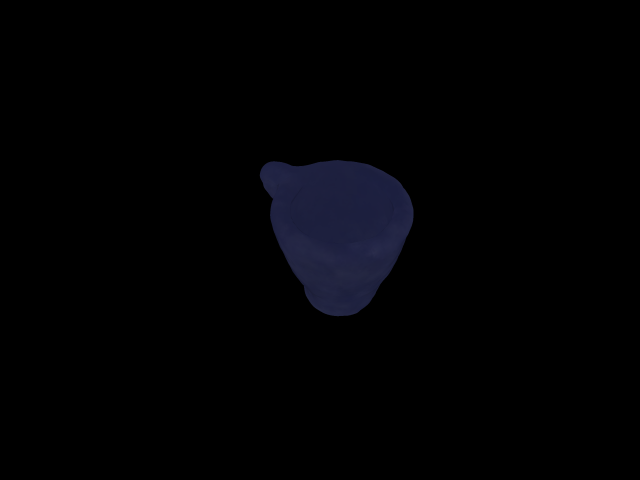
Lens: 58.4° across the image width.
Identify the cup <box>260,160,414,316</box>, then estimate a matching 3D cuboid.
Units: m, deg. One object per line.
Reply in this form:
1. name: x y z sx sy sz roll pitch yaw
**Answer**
1. cup: 0.004 0.001 0.400 0.117 0.095 0.092 32 54 27
